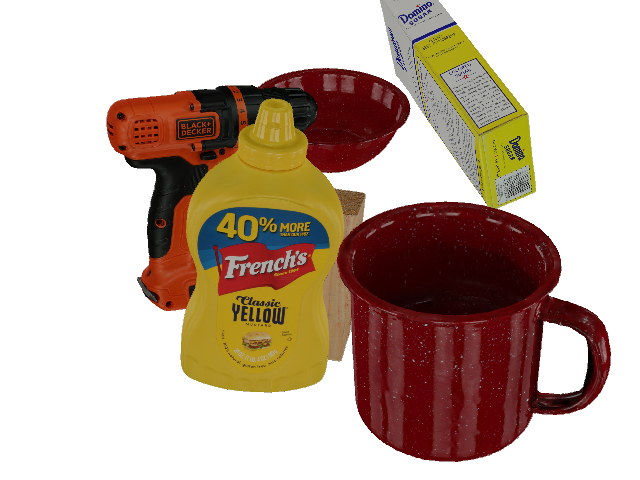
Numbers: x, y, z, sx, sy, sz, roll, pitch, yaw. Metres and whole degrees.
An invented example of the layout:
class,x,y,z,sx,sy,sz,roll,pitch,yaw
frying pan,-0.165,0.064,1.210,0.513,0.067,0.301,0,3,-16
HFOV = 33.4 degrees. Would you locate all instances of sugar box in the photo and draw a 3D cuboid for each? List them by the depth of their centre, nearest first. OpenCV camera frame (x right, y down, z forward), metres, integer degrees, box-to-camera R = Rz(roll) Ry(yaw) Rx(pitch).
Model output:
class,x,y,z,sx,sy,sz,roll,pitch,yaw
sugar box,0.106,-0.116,0.833,0.048,0.176,0.093,-23,-38,-2

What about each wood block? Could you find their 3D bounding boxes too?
class,x,y,z,sx,sy,sz,roll,pitch,yaw
wood block,0.000,0.041,1.401,0.090,0.206,0.090,8,23,6

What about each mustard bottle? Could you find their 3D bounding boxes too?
class,x,y,z,sx,sy,sz,roll,pitch,yaw
mustard bottle,-0.035,0.004,0.660,0.096,0.192,0.058,5,30,-4

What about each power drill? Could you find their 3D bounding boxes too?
class,x,y,z,sx,sy,sz,roll,pitch,yaw
power drill,-0.089,-0.040,0.921,0.184,0.188,0.057,-8,21,-22

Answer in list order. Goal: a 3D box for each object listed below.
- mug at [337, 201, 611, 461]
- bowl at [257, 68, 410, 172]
class,x,y,z,sx,sy,sz,roll,pitch,yaw
mug,0.066,0.043,0.461,0.117,0.081,0.093,11,34,21
bowl,0.008,-0.114,1.073,0.162,0.055,0.162,1,35,-1
